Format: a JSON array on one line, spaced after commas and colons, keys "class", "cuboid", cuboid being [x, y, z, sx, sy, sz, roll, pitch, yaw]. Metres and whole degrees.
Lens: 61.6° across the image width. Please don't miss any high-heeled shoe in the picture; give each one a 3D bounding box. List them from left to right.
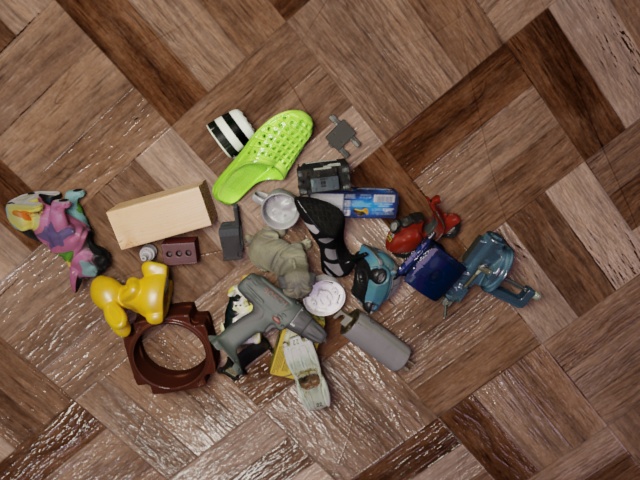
[{"class": "high-heeled shoe", "cuboid": [-0.002, -0.004, 1.196, 0.145, 0.086, 0.248, -21, 126, 43]}]

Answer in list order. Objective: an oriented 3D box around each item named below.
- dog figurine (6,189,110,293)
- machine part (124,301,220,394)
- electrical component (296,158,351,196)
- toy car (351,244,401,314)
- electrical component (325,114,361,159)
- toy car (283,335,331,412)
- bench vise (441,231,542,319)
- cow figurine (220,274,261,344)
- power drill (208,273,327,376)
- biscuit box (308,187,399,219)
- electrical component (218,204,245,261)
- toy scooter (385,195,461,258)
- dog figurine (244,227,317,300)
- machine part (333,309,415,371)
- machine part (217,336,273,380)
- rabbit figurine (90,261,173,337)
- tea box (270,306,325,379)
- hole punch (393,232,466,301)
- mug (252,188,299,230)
[{"class": "dog figurine", "cuboid": [-0.574, 0.005, 1.190, 0.192, 0.108, 0.219, -4, 110, -2]}, {"class": "machine part", "cuboid": [-0.352, 0.259, 1.289, 0.202, 0.087, 0.200, -8, 108, 1]}, {"class": "electrical component", "cuboid": [0.007, -0.135, 1.158, 0.115, 0.134, 0.058, -8, 107, 2]}, {"class": "toy car", "cuboid": [0.139, 0.090, 1.254, 0.103, 0.109, 0.161, -7, 118, -22]}, {"class": "electrical component", "cuboid": [0.044, -0.230, 1.188, 0.063, 0.021, 0.094, -42, 105, 10]}, {"class": "toy car", "cuboid": [-0.030, 0.312, 1.265, 0.074, 0.056, 0.201, -17, 109, 2]}, {"class": "bench vise", "cuboid": [0.399, 0.100, 1.261, 0.240, 0.129, 0.223, 27, 107, -6]}, {"class": "cow figurine", "cuboid": [-0.190, 0.166, 1.269, 0.098, 0.068, 0.167, -6, 91, -4]}, {"class": "power drill", "cuboid": [-0.126, 0.203, 1.194, 0.207, 0.086, 0.232, -44, 88, -7]}, {"class": "biscuit box", "cuboid": [0.073, -0.085, 1.214, 0.203, 0.063, 0.059, 1, 107, -4]}, {"class": "electrical component", "cuboid": [-0.201, -0.019, 1.215, 0.048, 0.075, 0.119, -6, 111, -2]}, {"class": "toy scooter", "cuboid": [0.230, -0.037, 1.213, 0.184, 0.075, 0.135, -21, 139, -1]}, {"class": "dog figurine", "cuboid": [-0.094, 0.049, 1.181, 0.172, 0.191, 0.121, 10, 106, -4]}, {"class": "machine part", "cuboid": [0.136, 0.244, 1.312, 0.243, 0.079, 0.079, 38, 102, -12]}, {"class": "machine part", "cuboid": [-0.180, 0.291, 1.321, 0.139, 0.039, 0.084, -39, 138, 3]}, {"class": "rabbit figurine", "cuboid": [-0.428, 0.132, 1.204, 0.173, 0.121, 0.162, 9, 66, -6]}, {"class": "tea box", "cuboid": [-0.056, 0.249, 1.308, 0.098, 0.068, 0.169, 16, 107, -8]}, {"class": "hole punch", "cuboid": [0.247, 0.066, 1.197, 0.142, 0.092, 0.115, -49, 143, 15]}, {"class": "mug", "cuboid": [-0.097, -0.078, 1.185, 0.110, 0.107, 0.080, 18, 105, -5]}]
